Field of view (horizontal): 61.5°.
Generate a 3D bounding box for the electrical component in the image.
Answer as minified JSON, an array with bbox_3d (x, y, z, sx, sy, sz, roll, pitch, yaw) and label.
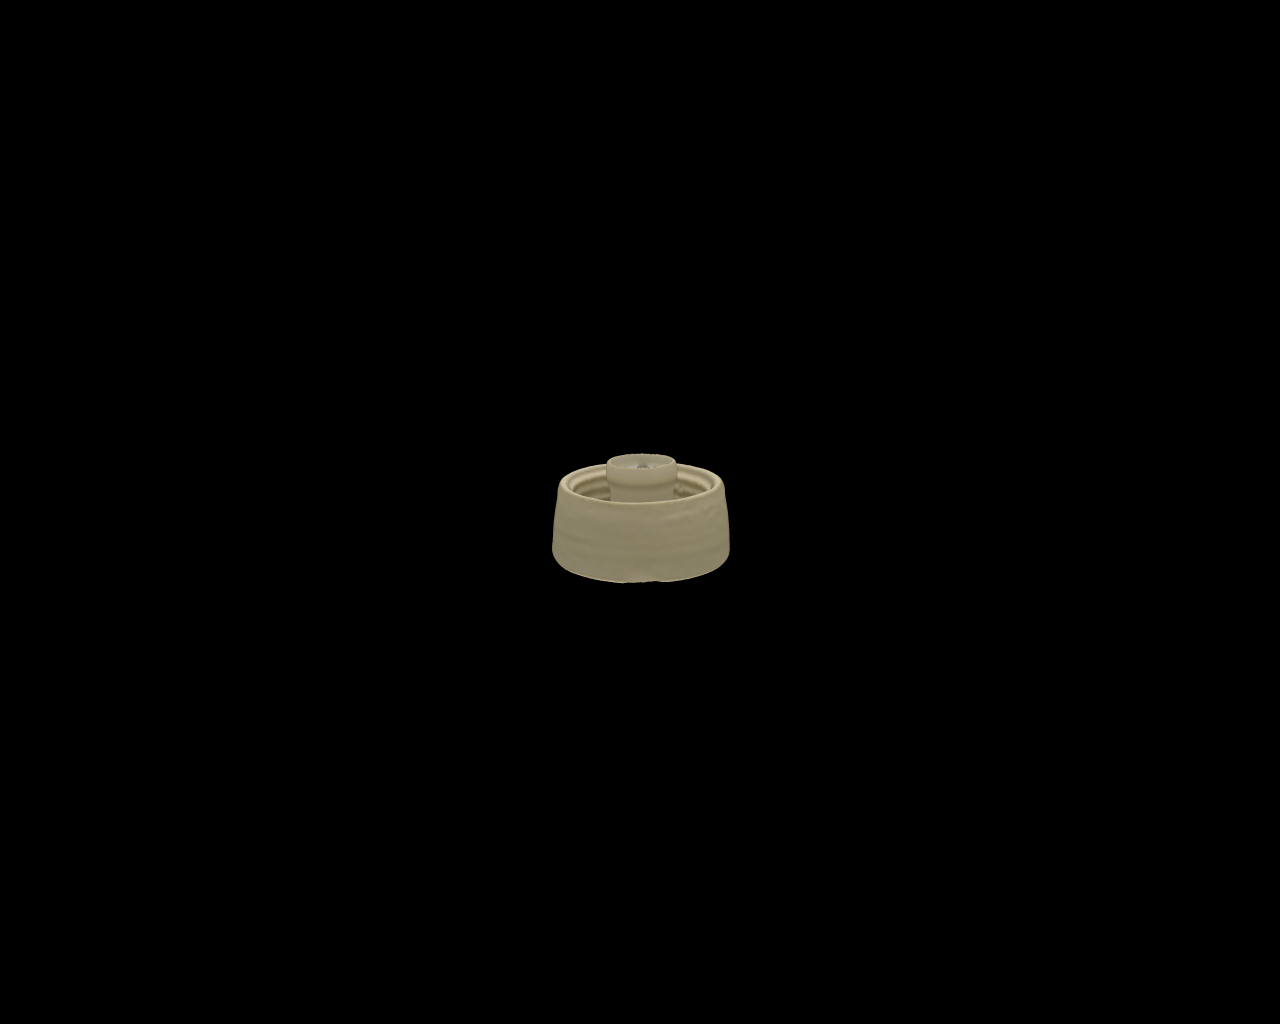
[{"bbox_3d":[0.001,-0.003,0.650,0.108,0.060,0.108,0,16,0],"label":"electrical component"}]
